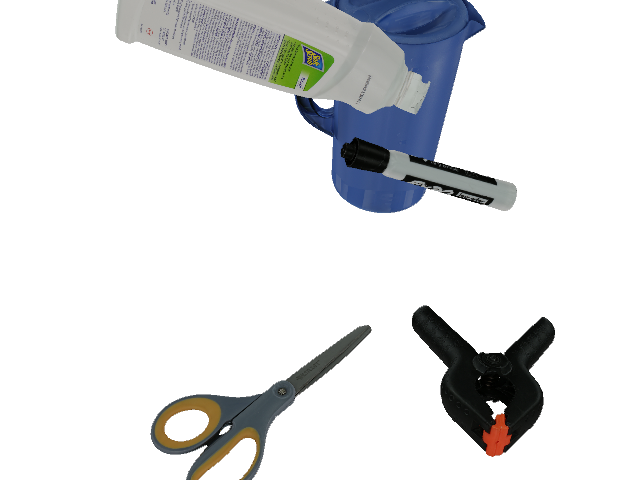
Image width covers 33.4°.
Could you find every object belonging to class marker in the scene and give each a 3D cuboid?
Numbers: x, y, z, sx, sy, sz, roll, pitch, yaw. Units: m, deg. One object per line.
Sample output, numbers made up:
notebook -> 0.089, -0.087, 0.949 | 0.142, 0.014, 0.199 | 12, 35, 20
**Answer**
marker -> 0.068, -0.042, 0.672 | 0.121, 0.020, 0.020 | 14, -5, -21

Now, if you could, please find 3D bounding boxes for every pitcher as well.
pitcher -> 0.062, -0.148, 1.111 | 0.149, 0.243, 0.144 | 33, 51, 25

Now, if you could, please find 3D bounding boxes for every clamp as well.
clamp -> 0.144, 0.106, 0.853 | 0.120, 0.039, 0.171 | -4, 33, -3

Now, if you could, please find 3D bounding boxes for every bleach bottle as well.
bleach bottle -> -0.035, -0.159, 0.855 | 0.251, 0.068, 0.103 | 23, -31, -2

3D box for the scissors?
scissors -> -0.050, 0.115, 0.819 | 0.096, 0.016, 0.201 | 26, 53, 17
